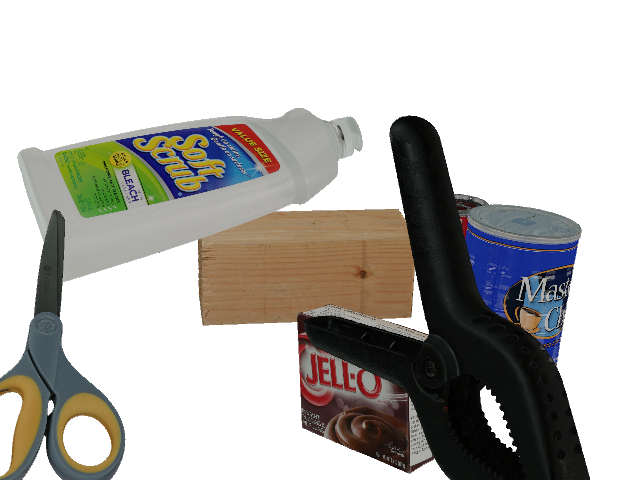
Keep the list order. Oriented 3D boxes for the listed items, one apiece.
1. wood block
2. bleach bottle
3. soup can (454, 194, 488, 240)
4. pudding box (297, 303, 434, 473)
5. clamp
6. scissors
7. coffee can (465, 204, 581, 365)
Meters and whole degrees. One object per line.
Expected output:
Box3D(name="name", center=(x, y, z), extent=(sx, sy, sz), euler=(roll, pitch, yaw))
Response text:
Box3D(name="wood block", center=(-0.017, 0.025, 1.061), extent=(0.206, 0.091, 0.090), euler=(-1, 19, -8))
Box3D(name="bleach bottle", center=(-0.091, -0.053, 0.807), extent=(0.250, 0.103, 0.068), euler=(-18, -31, -16))
Box3D(name="soup can", center=(0.161, 0.004, 1.263), extent=(0.068, 0.102, 0.068), euler=(2, 22, -1))
Box3D(name="pudding box", center=(0.033, 0.100, 0.747), extent=(0.039, 0.090, 0.114), euler=(-17, 20, -42))
Box3D(name="clamp", center=(0.067, 0.050, 0.531), extent=(0.036, 0.165, 0.210), euler=(-10, 42, -33))
Box3D(name="scissors", center=(-0.145, 0.065, 0.627), extent=(0.096, 0.201, 0.016), euler=(18, -44, -4))
Box3D(name="coffee can", center=(0.178, 0.048, 0.987), extent=(0.103, 0.140, 0.103), euler=(6, 17, -2))
